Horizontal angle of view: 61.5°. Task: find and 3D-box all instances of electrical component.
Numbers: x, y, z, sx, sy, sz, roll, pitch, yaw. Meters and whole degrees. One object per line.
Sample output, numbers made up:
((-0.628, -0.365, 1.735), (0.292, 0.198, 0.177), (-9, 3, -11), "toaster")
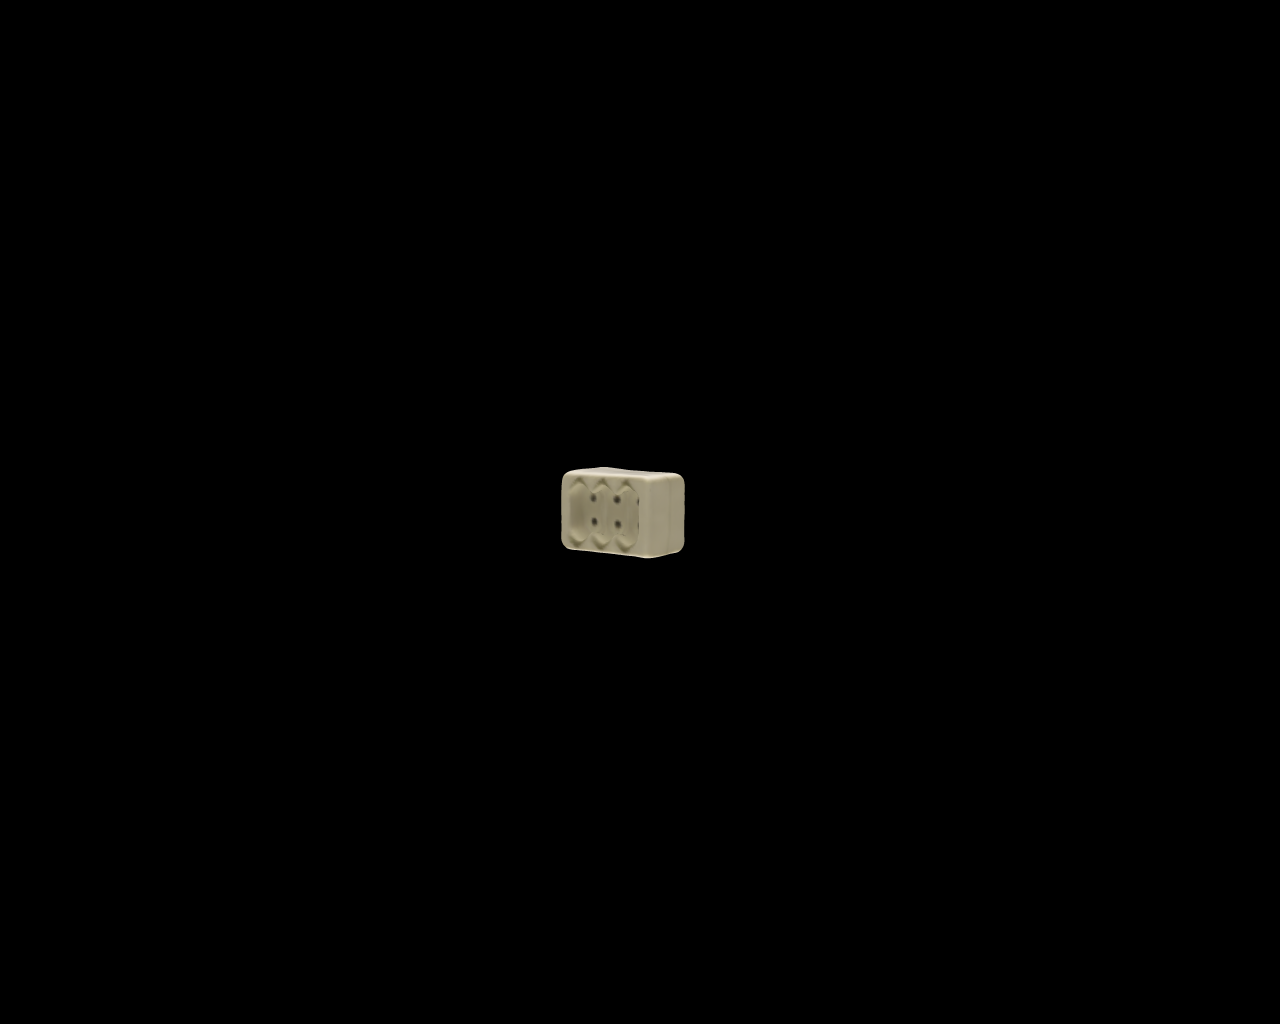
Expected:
((0.001, -0.003, 0.650), (0.066, 0.047, 0.077), (6, 10, 36), "electrical component")
